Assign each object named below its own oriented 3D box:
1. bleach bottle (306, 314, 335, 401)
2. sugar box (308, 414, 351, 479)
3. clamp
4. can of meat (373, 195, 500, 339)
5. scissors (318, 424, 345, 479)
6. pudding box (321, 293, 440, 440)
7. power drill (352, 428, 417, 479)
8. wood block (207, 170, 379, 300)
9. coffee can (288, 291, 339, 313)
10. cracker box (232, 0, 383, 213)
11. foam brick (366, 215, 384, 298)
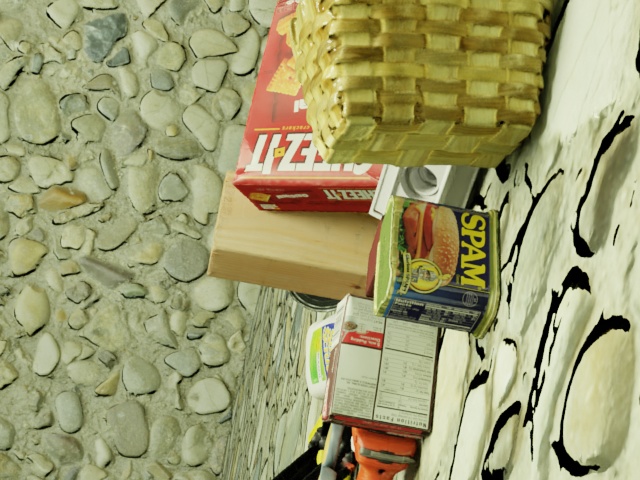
[{"bbox_3d":[0.039,0.113,1.167,0.251,0.068,0.102,125,148,-70],"label":"bleach bottle"},{"bbox_3d":[0.006,0.297,1.230,0.093,0.048,0.176,111,169,-58],"label":"sugar box"},{"bbox_3d":[0.013,0.203,1.106,0.164,0.036,0.210,-62,-20,-9],"label":"clamp"},{"bbox_3d":[0.088,0.018,0.816,0.057,0.084,0.102,108,171,-53],"label":"can of meat"},{"bbox_3d":[0.005,0.228,1.029,0.202,0.016,0.096,99,-176,-74],"label":"scissors"},{"bbox_3d":[0.055,0.110,0.927,0.039,0.090,0.113,121,160,-68],"label":"pudding box"},{"bbox_3d":[0.039,0.248,0.994,0.184,0.057,0.188,-108,28,-78],"label":"power drill"},{"bbox_3d":[-0.007,0.002,1.118,0.091,0.206,0.090,115,165,-66],"label":"wood block"},{"bbox_3d":[0.004,0.020,1.446,0.140,0.102,0.103,-93,15,-64],"label":"coffee can"},{"bbox_3d":[0.017,-0.137,1.041,0.072,0.164,0.213,42,-125,-55],"label":"cracker box"},{"bbox_3d":[0.082,0.020,0.894,0.053,0.078,0.051,-85,7,-46],"label":"foam brick"}]
